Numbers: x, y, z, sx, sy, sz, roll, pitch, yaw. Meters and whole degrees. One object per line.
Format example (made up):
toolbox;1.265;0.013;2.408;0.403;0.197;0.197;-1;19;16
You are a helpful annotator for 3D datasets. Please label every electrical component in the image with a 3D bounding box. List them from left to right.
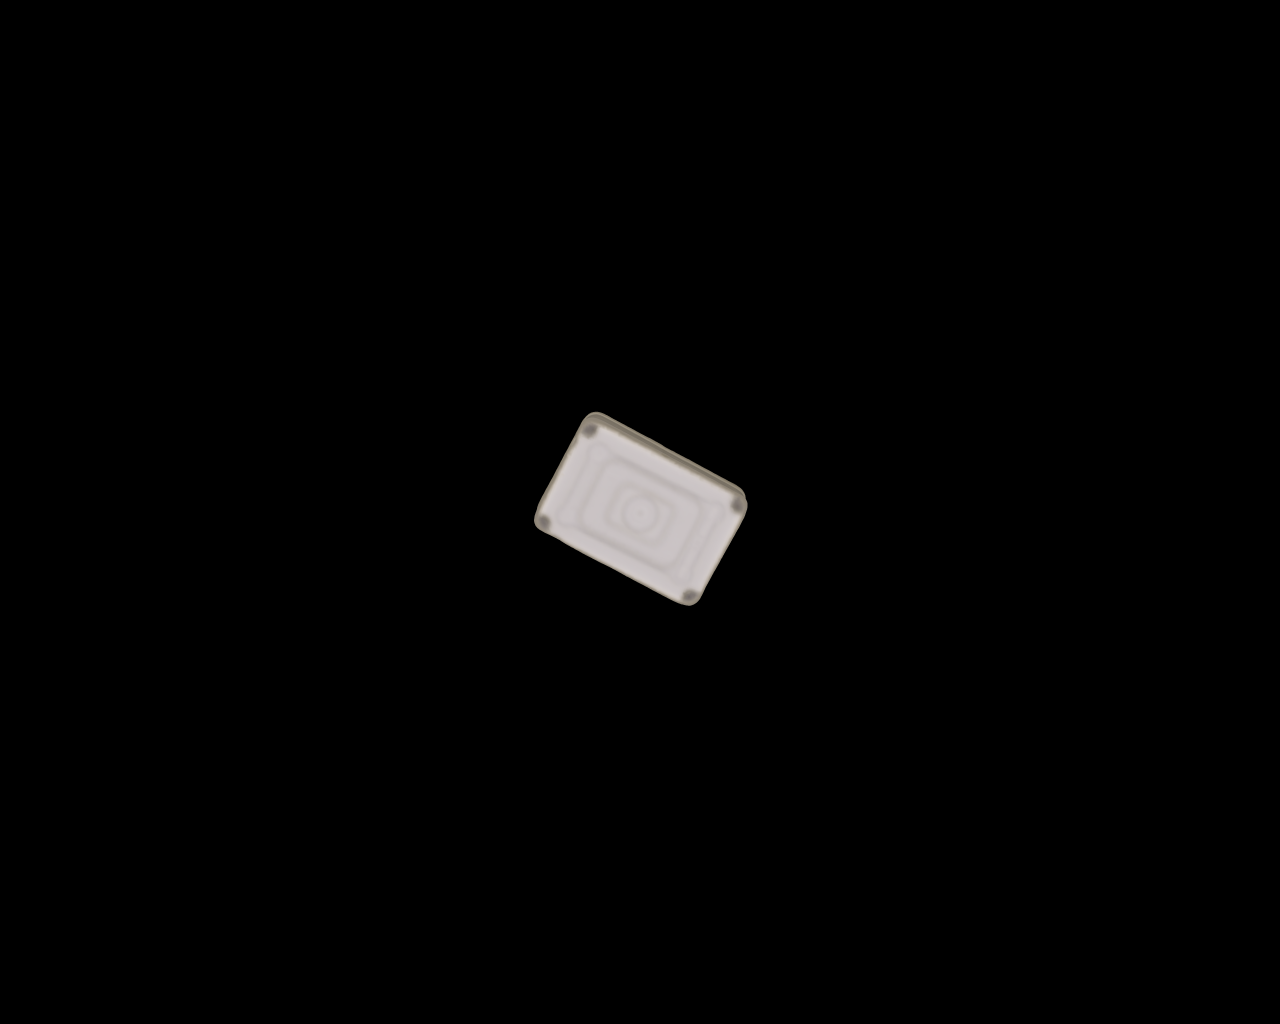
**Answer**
electrical component;0.001;-0.003;0.650;0.113;0.078;0.057;28;7;-4
